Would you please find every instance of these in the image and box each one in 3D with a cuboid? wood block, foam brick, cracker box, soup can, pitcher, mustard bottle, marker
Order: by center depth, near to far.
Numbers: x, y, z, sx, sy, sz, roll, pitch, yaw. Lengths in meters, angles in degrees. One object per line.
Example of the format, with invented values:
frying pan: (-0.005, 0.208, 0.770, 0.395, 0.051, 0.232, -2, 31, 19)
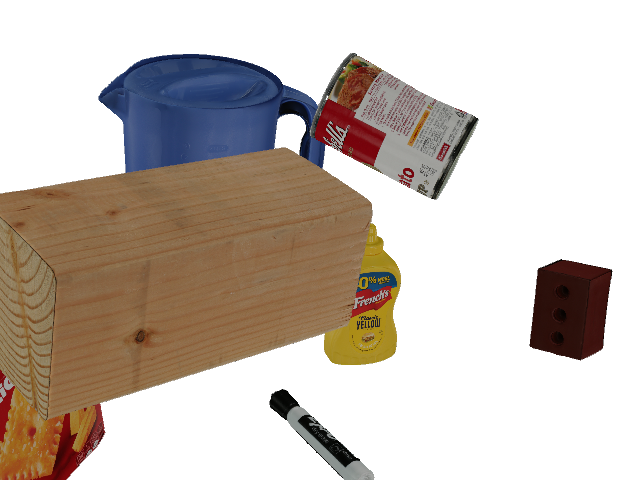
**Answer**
wood block: (-0.080, 0.016, 0.609, 0.205, 0.091, 0.090, -13, 35, -39)
cracker box: (-0.233, 0.101, 0.751, 0.072, 0.214, 0.164, 13, 35, 21)
soup can: (0.053, -0.081, 0.763, 0.102, 0.068, 0.068, 28, 4, 7)
marker: (-0.002, 0.152, 0.824, 0.020, 0.020, 0.121, 0, 26, -39)
pitcher: (-0.096, -0.030, 0.924, 0.149, 0.243, 0.144, 24, 33, 31)
foam brick: (0.227, 0.062, 0.970, 0.053, 0.078, 0.051, 13, 18, 35)
mustard bottle: (0.057, 0.068, 1.398, 0.096, 0.192, 0.058, -4, 25, -16)
